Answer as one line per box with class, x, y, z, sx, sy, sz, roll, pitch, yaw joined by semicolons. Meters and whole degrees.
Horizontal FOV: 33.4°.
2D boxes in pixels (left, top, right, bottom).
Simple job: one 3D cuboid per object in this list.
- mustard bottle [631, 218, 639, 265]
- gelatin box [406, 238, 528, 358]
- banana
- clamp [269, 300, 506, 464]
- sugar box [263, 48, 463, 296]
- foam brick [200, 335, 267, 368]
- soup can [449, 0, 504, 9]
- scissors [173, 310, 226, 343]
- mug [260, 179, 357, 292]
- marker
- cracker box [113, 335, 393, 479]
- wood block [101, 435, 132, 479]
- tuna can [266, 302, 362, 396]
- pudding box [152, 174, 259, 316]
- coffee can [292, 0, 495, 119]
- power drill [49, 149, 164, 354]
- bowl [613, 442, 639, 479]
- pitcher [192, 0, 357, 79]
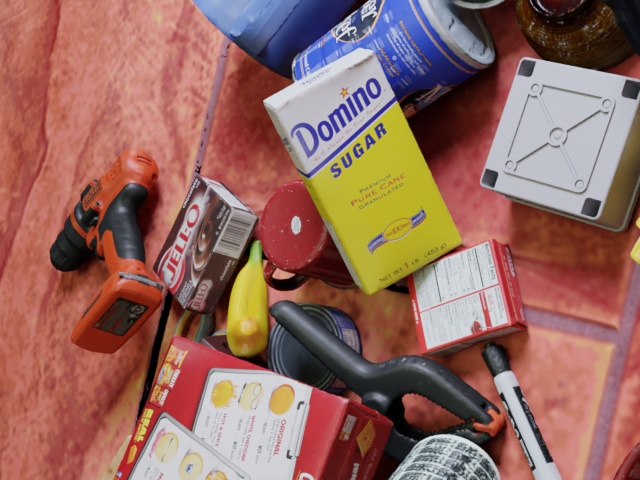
mustard bottle;0.281;-0.057;0.731;0.192;0.058;0.096;-54;53;18
gelatin box;0.118;0.048;0.863;0.089;0.030;0.073;-24;66;33
banana;-0.065;0.065;0.949;0.037;0.198;0.069;-6;111;-1
clamp;0.047;0.146;0.878;0.210;0.036;0.164;11;107;26
sugar box;0.036;-0.054;0.853;0.093;0.176;0.048;-30;21;-6
foam brick;-0.081;0.131;0.982;0.078;0.052;0.051;37;104;22
soup can;0.128;-0.244;0.863;0.069;0.068;0.102;-27;37;32
scissors;-0.127;0.163;1.048;0.096;0.016;0.202;11;88;40
mug;-0.006;0.001;0.939;0.117;0.081;0.093;-46;56;23
marker;0.154;0.133;0.823;0.020;0.020;0.121;-36;61;29
cracker box;-0.063;0.183;0.846;0.214;0.072;0.164;13;78;45
wood block;-0.112;0.279;0.965;0.206;0.090;0.090;43;108;36
tuna can;-0.005;0.099;0.950;0.086;0.033;0.086;-9;76;38
pudding box;-0.113;0.004;1.043;0.090;0.039;0.113;41;106;51
coffee can;0.061;-0.153;0.901;0.141;0.102;0.103;-32;62;30
power drill;-0.225;0.022;1.104;0.185;0.057;0.188;-46;41;32
bowl;0.271;0.193;0.692;0.162;0.055;0.162;-9;76;38
pitcher;0.003;-0.270;0.952;0.243;0.144;0.149;-48;60;18
